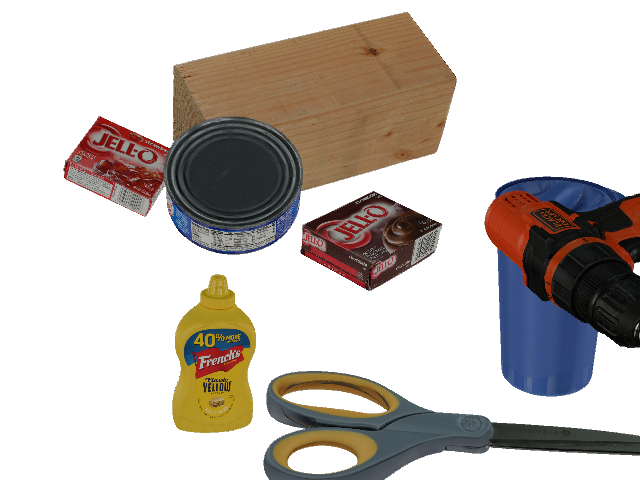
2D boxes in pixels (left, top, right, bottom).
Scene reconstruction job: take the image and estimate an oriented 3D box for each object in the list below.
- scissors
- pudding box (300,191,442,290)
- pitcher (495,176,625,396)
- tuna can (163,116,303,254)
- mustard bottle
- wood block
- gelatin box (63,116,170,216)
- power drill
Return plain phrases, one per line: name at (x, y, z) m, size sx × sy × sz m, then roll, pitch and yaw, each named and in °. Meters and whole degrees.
scissors at (0.060, 0.103, 0.515) m, size 0.202 × 0.016 × 0.096 m, roll 10°, pitch 31°, yaw 20°
pudding box at (0.050, -0.002, 1.045) m, size 0.090 × 0.039 × 0.113 m, roll 29°, pitch 36°, yaw 32°
pitcher at (0.278, 0.052, 1.251) m, size 0.149 × 0.243 × 0.144 m, roll 4°, pitch 24°, yaw 15°
tuna can at (-0.054, -0.034, 0.666) m, size 0.086 × 0.086 × 0.034 m, roll 0°, pitch -33°, yaw -5°
mustard bottle at (-0.125, 0.133, 1.271) m, size 0.096 × 0.192 × 0.058 m, roll 0°, pitch 19°, yaw -13°
wood block at (-0.007, -0.105, 0.862) m, size 0.205 × 0.091 × 0.090 m, roll -17°, pitch -34°, yaw -20°
gelatin box at (-0.190, -0.073, 1.023) m, size 0.089 × 0.073 × 0.030 m, roll 25°, pitch -45°, yaw -2°
power drill at (0.230, 0.004, 0.731) m, size 0.187 × 0.057 × 0.185 m, roll -10°, pitch 29°, yaw -17°
